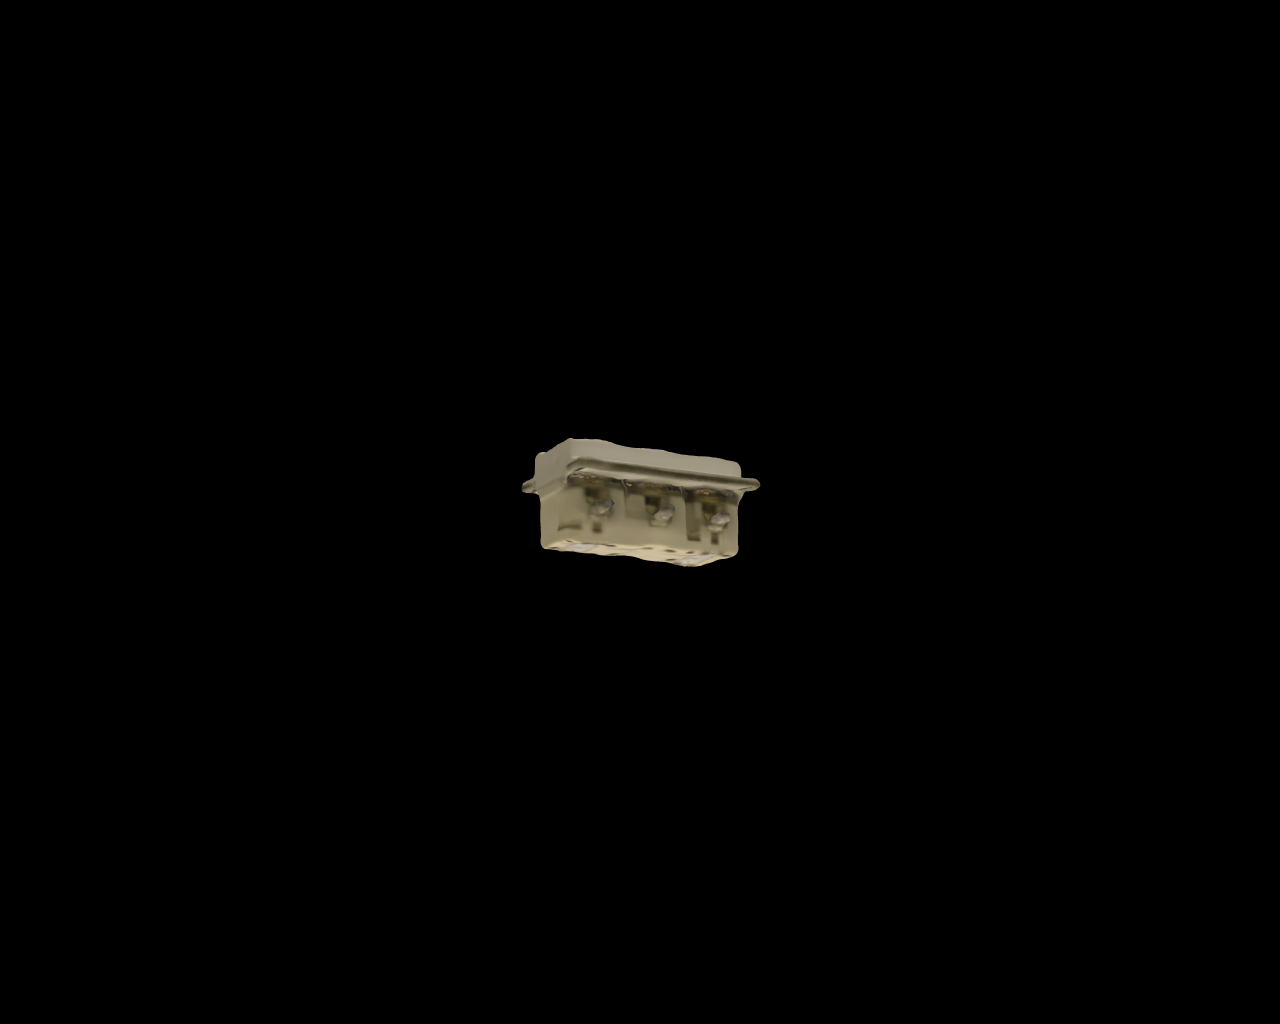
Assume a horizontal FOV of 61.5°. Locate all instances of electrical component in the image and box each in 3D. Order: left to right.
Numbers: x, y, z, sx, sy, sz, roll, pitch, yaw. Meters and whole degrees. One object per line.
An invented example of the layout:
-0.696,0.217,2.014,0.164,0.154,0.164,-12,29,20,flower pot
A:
0.001,-0.003,0.650,0.121,0.063,0.078,7,-14,-30,electrical component
